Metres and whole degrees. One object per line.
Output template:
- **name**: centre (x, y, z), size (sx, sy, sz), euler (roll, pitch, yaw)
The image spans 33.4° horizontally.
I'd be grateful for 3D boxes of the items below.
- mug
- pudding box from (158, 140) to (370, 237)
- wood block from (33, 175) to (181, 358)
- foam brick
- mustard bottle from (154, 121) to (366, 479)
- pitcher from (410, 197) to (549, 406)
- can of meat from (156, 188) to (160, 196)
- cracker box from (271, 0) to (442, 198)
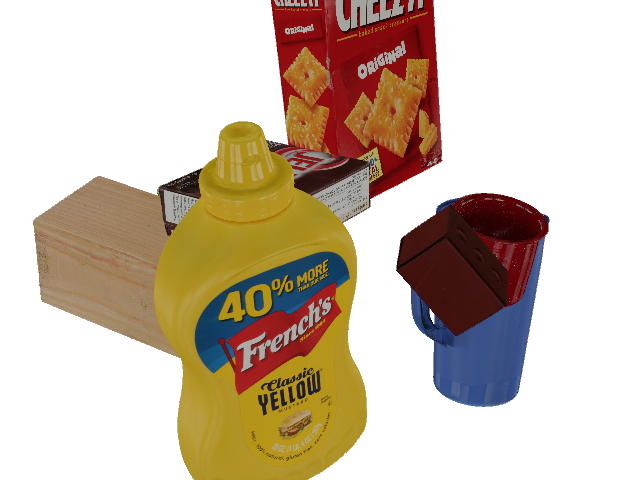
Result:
- **mug**: centre (0.161, 0.005, 1.043), size (0.093, 0.081, 0.117), euler (-7, 34, -23)
- **pudding box**: centre (-0.034, -0.028, 0.694), size (0.090, 0.039, 0.113), euler (14, 30, 34)
- **wood block**: centre (-0.128, 0.029, 0.895), size (0.206, 0.090, 0.090), euler (19, 36, 21)
- **foam brick**: centre (0.103, 0.024, 0.828), size (0.051, 0.078, 0.053), euler (-35, 18, 25)
- **mustard bottle**: centre (-0.028, 0.032, 0.499), size (0.096, 0.192, 0.058), euler (-20, 38, -21)
- **pitcher**: centre (0.190, 0.076, 1.299), size (0.149, 0.243, 0.144), euler (7, 20, 13)
- **can of meat**: centre (-0.119, -0.008, 1.102), size (0.102, 0.084, 0.057), euler (10, 17, 12)
- **cracker box**: centre (0.040, -0.153, 0.985), size (0.072, 0.214, 0.163), euler (12, 26, 38)
